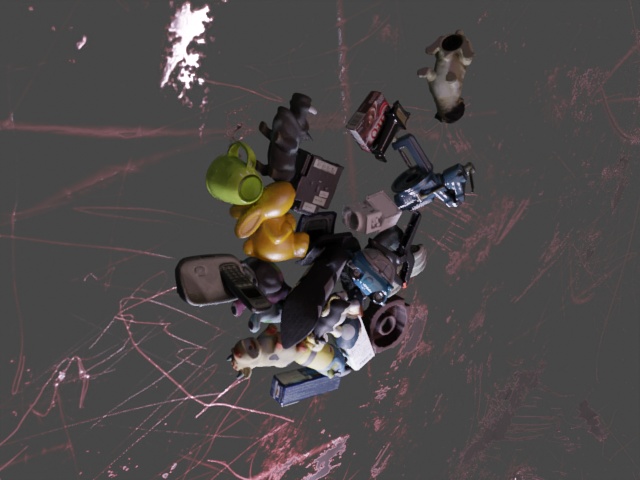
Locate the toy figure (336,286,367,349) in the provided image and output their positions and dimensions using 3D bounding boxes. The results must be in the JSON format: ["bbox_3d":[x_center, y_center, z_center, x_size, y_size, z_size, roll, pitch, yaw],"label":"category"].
[{"bbox_3d":[0.077,0.192,1.332,0.064,0.058,0.154,5,104,-21],"label":"toy figure"}]

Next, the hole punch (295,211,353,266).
[{"bbox_3d":[-0.003,-0.004,1.265,0.142,0.092,0.115,-10,146,-41],"label":"hole punch"}]

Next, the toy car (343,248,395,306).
[{"bbox_3d":[0.124,0.073,1.296,0.103,0.109,0.161,-42,117,1],"label":"toy car"}]

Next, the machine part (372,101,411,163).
[{"bbox_3d":[0.165,-0.251,1.259,0.084,0.039,0.139,25,89,-58],"label":"machine part"}]

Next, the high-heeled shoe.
[{"bbox_3d":[-0.016,0.120,1.200,0.248,0.086,0.145,-60,175,8],"label":"high-heeled shoe"}]

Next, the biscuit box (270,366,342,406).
[{"bbox_3d":[-0.033,0.379,1.432,0.202,0.059,0.062,-2,111,-40],"label":"biscuit box"}]

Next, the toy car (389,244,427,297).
[{"bbox_3d":[0.234,0.085,1.526,0.202,0.056,0.073,-36,130,-23],"label":"toy car"}]

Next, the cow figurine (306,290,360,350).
[{"bbox_3d":[0.014,0.198,1.277,0.167,0.068,0.098,-56,154,13],"label":"cow figurine"}]

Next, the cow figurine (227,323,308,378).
[{"bbox_3d":[-0.132,0.262,1.265,0.127,0.086,0.194,-48,148,14],"label":"cow figurine"}]

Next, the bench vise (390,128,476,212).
[{"bbox_3d":[0.258,-0.175,1.340,0.240,0.224,0.129,53,41,-21],"label":"bench vise"}]

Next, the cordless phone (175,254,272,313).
[{"bbox_3d":[-0.193,0.103,1.065,0.146,0.184,0.088,-4,117,-41],"label":"cordless phone"}]

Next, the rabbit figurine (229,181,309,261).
[{"bbox_3d":[-0.105,-0.049,1.118,0.162,0.122,0.173,-2,132,-18],"label":"rabbit figurine"}]

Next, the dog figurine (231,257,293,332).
[{"bbox_3d":[-0.088,0.119,1.226,0.219,0.109,0.191,-7,112,-44],"label":"dog figurine"}]

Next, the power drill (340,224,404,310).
[{"bbox_3d":[0.136,0.059,1.419,0.207,0.086,0.231,-34,128,-15],"label":"power drill"}]

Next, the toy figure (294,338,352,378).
[{"bbox_3d":[0.003,0.304,1.394,0.180,0.082,0.089,41,78,-34],"label":"toy figure"}]

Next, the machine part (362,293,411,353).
[{"bbox_3d":[0.186,0.239,1.561,0.179,0.056,0.179,-18,121,-34],"label":"machine part"}]

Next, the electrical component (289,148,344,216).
[{"bbox_3d":[-0.022,-0.123,1.195,0.115,0.058,0.134,18,98,-43],"label":"electrical component"}]

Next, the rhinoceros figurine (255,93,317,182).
[{"bbox_3d":[-0.065,-0.206,1.104,0.112,0.073,0.190,4,108,-41],"label":"rhinoceros figurine"}]

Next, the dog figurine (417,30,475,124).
[{"bbox_3d":[0.336,-0.406,1.359,0.172,0.121,0.190,-53,149,-3],"label":"dog figurine"}]
